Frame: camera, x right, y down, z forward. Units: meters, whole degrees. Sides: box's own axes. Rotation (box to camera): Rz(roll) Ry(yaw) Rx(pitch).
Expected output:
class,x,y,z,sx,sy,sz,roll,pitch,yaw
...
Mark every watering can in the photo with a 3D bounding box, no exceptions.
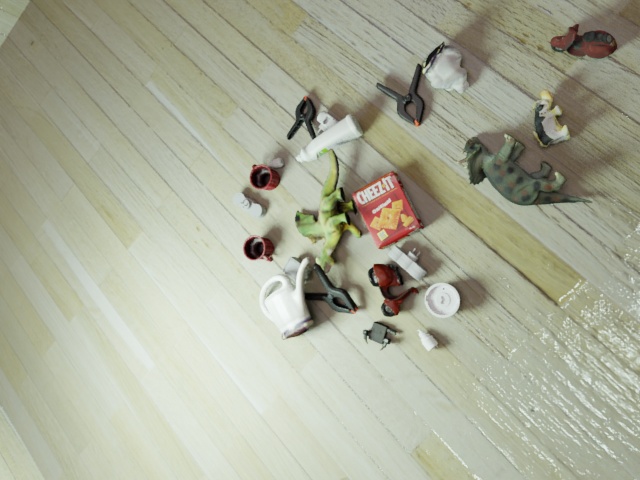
class,x,y,z,sx,sy,sz,roll,pitch,yaw
watering can,-0.095,0.211,1.767,0.342,0.105,0.226,-39,76,44

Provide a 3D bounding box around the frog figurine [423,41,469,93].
class,x,y,z,sx,sy,sz,roll,pitch,yaw
frog figurine,0.424,-0.557,1.693,0.158,0.123,0.137,31,90,-14

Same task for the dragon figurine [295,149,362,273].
class,x,y,z,sx,sy,sz,roll,pitch,yaw
dragon figurine,0.005,-0.091,1.802,0.241,0.122,0.414,-19,77,28
